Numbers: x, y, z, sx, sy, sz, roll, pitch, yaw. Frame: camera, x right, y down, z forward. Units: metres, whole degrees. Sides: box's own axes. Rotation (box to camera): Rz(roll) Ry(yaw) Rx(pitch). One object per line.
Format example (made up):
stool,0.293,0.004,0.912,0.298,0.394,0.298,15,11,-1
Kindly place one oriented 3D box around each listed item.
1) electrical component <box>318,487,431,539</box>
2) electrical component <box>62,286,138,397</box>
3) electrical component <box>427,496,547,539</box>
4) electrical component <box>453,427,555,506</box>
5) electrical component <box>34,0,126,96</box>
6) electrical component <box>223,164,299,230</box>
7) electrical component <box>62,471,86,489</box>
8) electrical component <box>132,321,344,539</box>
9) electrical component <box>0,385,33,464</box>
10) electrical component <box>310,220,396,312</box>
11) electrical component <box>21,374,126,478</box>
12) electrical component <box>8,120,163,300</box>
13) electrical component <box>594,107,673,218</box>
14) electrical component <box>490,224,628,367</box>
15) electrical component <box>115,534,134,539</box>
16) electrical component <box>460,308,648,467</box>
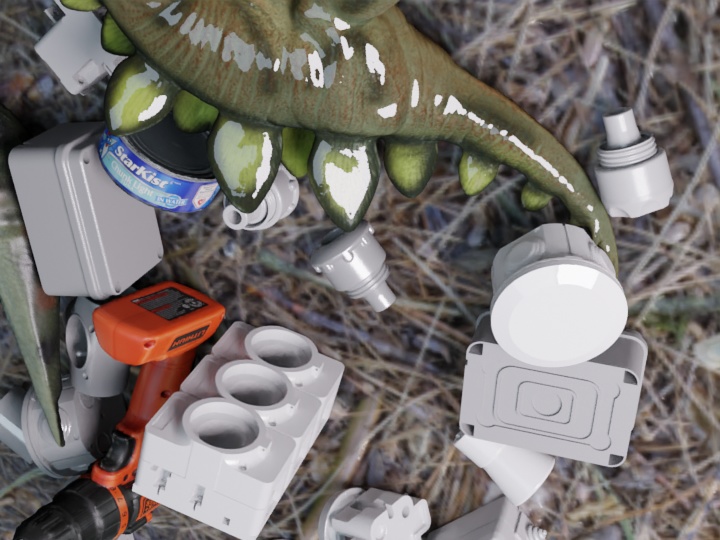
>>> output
electrical component,0.006,0.195,0.807,0.057,0.078,0.058,4,114,43
electrical component,-0.201,0.043,0.814,0.079,0.044,0.077,39,124,43
electrical component,0.096,0.216,0.790,0.096,0.061,0.061,-34,100,29
electrical component,0.099,0.129,0.760,0.065,0.044,0.044,40,121,3
electrical component,-0.179,-0.154,0.720,0.064,0.042,0.081,-33,100,33
electrical component,-0.072,-0.047,0.721,0.048,0.062,0.048,8,117,16
electrical component,-0.227,0.187,0.882,0.040,0.078,0.040,3,101,14
electrical component,-0.079,0.103,0.745,0.089,0.150,0.061,22,121,8
electrical component,-0.265,0.137,0.888,0.081,0.043,0.043,40,121,-2
electrical component,0.000,0.000,0.731,0.048,0.048,0.062,-27,110,28
electrical component,-0.223,0.120,0.845,0.051,0.080,0.080,-15,109,19
electrical component,-0.189,-0.043,0.755,0.057,0.078,0.113,1,115,22
electrical component,0.161,-0.066,0.643,0.043,0.043,0.062,-11,109,23
electrical component,0.118,0.016,0.653,0.080,0.051,0.080,1,128,1
electrical component,-0.218,0.270,0.931,0.056,0.050,0.089,0,114,19
electrical component,0.128,0.074,0.714,0.113,0.057,0.078,10,117,14
